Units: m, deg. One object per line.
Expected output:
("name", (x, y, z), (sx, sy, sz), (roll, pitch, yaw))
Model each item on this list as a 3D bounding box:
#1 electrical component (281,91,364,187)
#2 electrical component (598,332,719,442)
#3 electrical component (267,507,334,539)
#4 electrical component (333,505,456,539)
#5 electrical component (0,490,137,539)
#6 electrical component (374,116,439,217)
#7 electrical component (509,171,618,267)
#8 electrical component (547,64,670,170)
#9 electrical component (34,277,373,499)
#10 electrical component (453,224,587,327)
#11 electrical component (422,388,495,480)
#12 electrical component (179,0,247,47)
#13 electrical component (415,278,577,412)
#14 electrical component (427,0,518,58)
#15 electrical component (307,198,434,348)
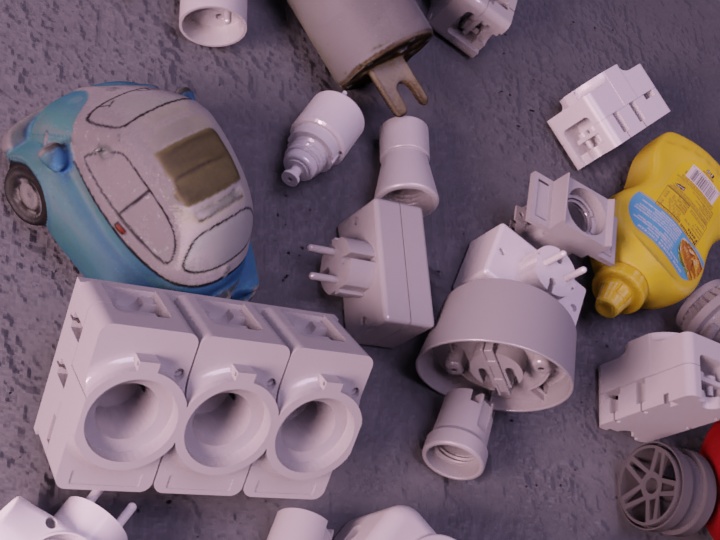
("electrical component", (-0.028, -0.083, 0.703), (0.040, 0.040, 0.078), (42, 52, -12))
("electrical component", (0.218, 0.081, 0.767), (0.050, 0.089, 0.055), (21, 59, -26))
("electrical component", (-0.037, 0.159, 0.587), (0.040, 0.040, 0.046), (34, 48, -18))
("electrical component", (0.030, 0.183, 0.609), (0.095, 0.059, 0.053), (50, 50, -6))
("electrical component", (-0.140, 0.137, 0.521), (0.077, 0.044, 0.079), (45, 51, -10))
("electrical component", (0.031, -0.073, 0.740), (0.044, 0.044, 0.065), (17, 55, -28))
("electrical component", (0.147, -0.032, 0.787), (0.081, 0.064, 0.042), (26, 58, -22))
("electrical component", (0.201, -0.129, 0.878), (0.089, 0.050, 0.055), (-32, 89, -40))
("electrical component", (-0.078, 0.066, 0.557), (0.150, 0.089, 0.062), (10, 19, -31))
("electrical component", (0.123, 0.007, 0.744), (0.083, 0.076, 0.047), (37, 53, -16))
("electrical component", (0.064, 0.103, 0.683), (0.040, 0.040, 0.046), (37, 47, -16))
("electrical component", (-0.095, -0.192, 0.704), (0.043, 0.043, 0.081), (13, 62, -30))
("electrical component", (0.089, 0.054, 0.685), (0.099, 0.099, 0.064), (36, 47, -16))
("electrical component", (0.089, -0.223, 0.842), (0.056, 0.050, 0.089), (32, 54, -20))
("electrical component", (0.000, 0.000, 0.680), (0.076, 0.047, 0.083), (10, 64, -32))
